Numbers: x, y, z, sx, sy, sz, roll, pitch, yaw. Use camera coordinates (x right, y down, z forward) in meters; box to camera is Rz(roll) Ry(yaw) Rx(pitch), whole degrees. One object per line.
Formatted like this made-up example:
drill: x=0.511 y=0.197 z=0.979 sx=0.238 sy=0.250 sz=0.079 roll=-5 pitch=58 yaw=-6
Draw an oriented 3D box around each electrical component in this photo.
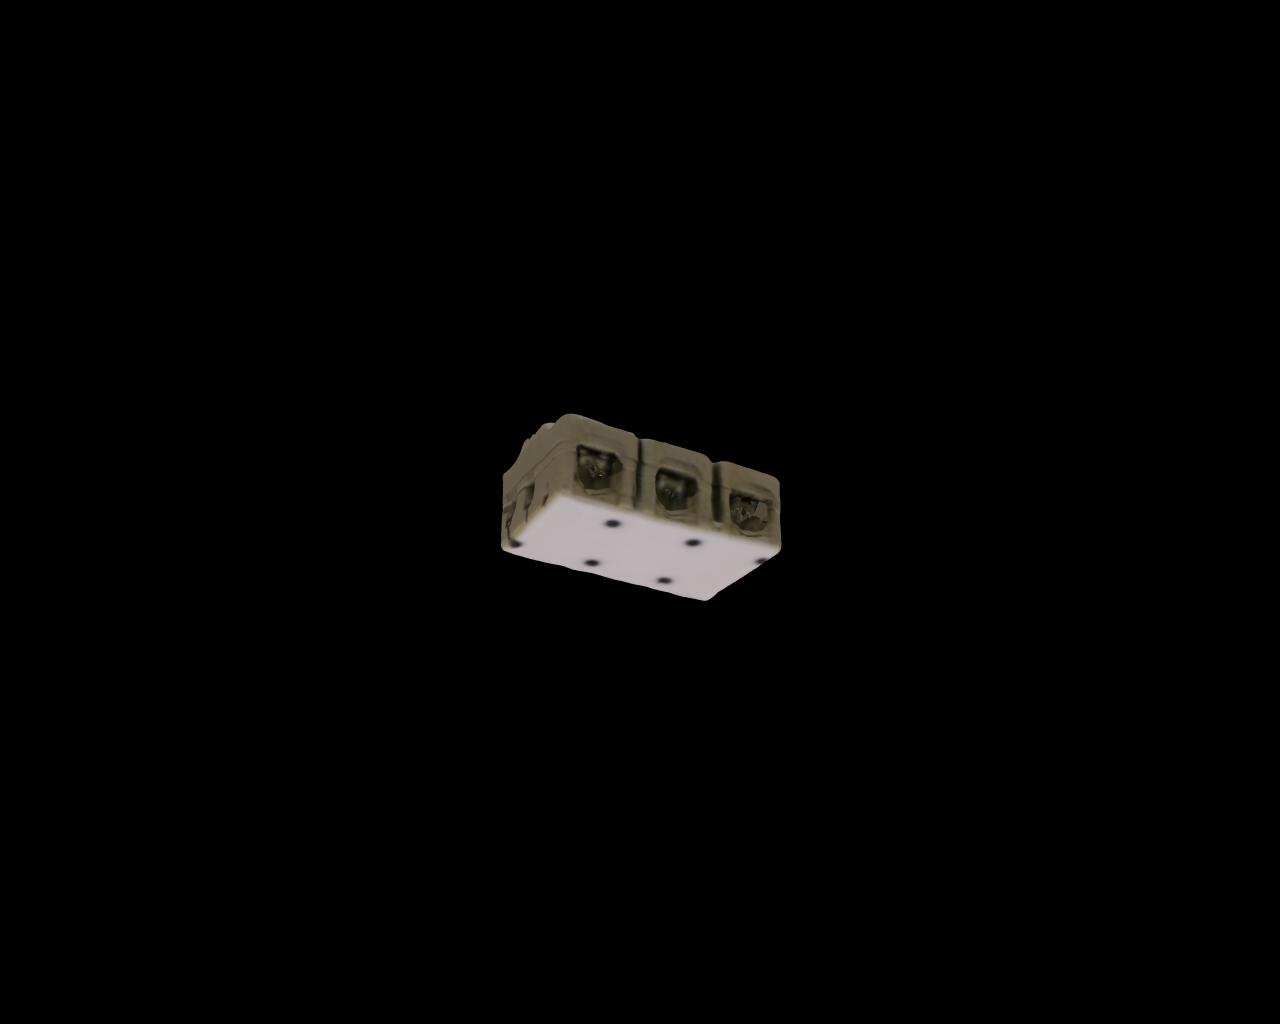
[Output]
electrical component: x=0.001 y=-0.003 z=0.650 sx=0.150 sy=0.062 sz=0.089 roll=15 pitch=-32 yaw=-27
